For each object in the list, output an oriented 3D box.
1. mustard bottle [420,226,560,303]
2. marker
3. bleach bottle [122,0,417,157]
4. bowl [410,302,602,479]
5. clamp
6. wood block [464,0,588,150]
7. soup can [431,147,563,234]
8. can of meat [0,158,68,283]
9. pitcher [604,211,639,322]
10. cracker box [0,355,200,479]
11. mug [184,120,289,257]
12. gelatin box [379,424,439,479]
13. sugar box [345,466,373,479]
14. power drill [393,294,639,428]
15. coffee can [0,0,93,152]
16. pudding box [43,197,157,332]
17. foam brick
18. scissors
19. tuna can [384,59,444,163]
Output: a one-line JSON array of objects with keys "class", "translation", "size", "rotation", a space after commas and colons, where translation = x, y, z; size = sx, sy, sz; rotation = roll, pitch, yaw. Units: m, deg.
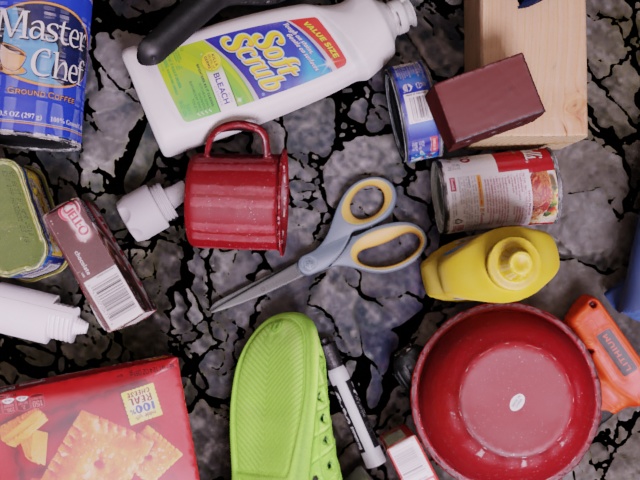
[{"class": "mustard bottle", "translation": [0.141, 0.021, 0.865], "size": [0.096, 0.191, 0.058], "rotation": [-12, 88, -3]}, {"class": "marker", "translation": [0.026, 0.142, 0.941], "size": [0.020, 0.020, 0.121], "rotation": [-23, 88, -3]}, {"class": "bleach bottle", "translation": [-0.038, -0.162, 0.934], "size": [0.250, 0.068, 0.102], "rotation": [-23, 88, -5]}, {"class": "bowl", "translation": [0.156, 0.130, 0.874], "size": [0.162, 0.055, 0.162], "rotation": [0, 84, 1]}, {"class": "clamp", "translation": [-0.091, -0.239, 0.932], "size": [0.209, 0.036, 0.165], "rotation": [-24, 57, -16]}, {"class": "wood block", "translation": [0.176, -0.186, 0.928], "size": [0.091, 0.090, 0.206], "rotation": [-1, 88, -2]}, {"class": "soup can", "translation": [0.152, -0.042, 0.931], "size": [0.102, 0.068, 0.068], "rotation": [-6, 87, -2]}, {"class": "can of meat", "translation": [-0.258, -0.016, 0.907], "size": [0.057, 0.084, 0.102], "rotation": [-19, 88, -3]}, {"class": "pitcher", "translation": [0.348, -0.036, 0.905], "size": [0.149, 0.145, 0.243], "rotation": [12, 84, -6]}, {"class": "cracker box", "translation": [-0.182, 0.215, 0.893], "size": [0.164, 0.072, 0.214], "rotation": [-10, 87, -13]}, {"class": "mug", "translation": [-0.070, -0.044, 0.909], "size": [0.081, 0.093, 0.117], "rotation": [2, 111, 3]}, {"class": "gelatin box", "translation": [0.084, 0.207, 0.913], "size": [0.030, 0.073, 0.089], "rotation": [-27, 89, -2]}, {"class": "sugar box", "translation": [0.082, 0.274, 0.900], "size": [0.176, 0.093, 0.048], "rotation": [45, 86, 1]}, {"class": "power drill", "translation": [0.180, 0.130, 0.931], "size": [0.187, 0.057, 0.184], "rotation": [-35, 89, -2]}, {"class": "coffee can", "translation": [-0.248, -0.151, 0.905], "size": [0.103, 0.103, 0.140], "rotation": [4, 87, -2]}, {"class": "pudding box", "translation": [-0.185, 0.021, 0.905], "size": [0.039, 0.090, 0.113], "rotation": [-28, 89, -2]}, {"class": "foam brick", "translation": [0.131, -0.109, 0.852], "size": [0.078, 0.053, 0.051], "rotation": [-20, 88, 0]}, {"class": "scissors", "translation": [-0.006, 0.001, 0.949], "size": [0.201, 0.016, 0.096], "rotation": [-10, 86, -2]}, {"class": "tuna can", "translation": [0.080, -0.111, 0.923], "size": [0.033, 0.086, 0.086], "rotation": [-12, 88, -1]}]
